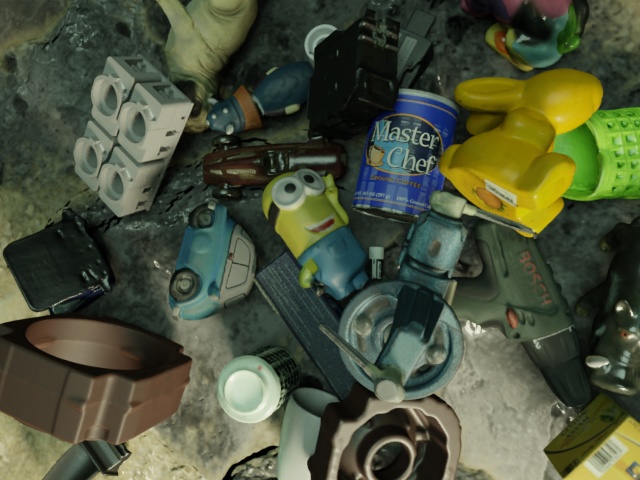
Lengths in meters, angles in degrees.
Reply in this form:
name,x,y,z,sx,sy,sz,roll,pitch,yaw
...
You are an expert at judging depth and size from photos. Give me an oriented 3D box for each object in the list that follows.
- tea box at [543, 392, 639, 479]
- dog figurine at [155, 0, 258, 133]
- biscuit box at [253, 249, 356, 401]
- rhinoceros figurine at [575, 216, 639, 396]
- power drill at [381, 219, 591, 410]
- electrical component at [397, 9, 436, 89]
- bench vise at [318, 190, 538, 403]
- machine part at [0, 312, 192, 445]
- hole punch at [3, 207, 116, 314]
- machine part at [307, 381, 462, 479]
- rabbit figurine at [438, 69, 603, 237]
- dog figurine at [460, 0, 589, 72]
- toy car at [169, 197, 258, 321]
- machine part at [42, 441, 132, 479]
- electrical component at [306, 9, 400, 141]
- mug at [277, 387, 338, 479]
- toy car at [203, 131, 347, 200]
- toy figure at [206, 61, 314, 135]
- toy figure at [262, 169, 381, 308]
name,x,y,z,sx,sy,sz,roll,pitch,yaw
tea box,0.336,0.256,0.558,0.169,0.068,0.098,43,97,0
dog figurine,-0.137,-0.253,0.727,0.172,0.121,0.190,-14,96,15
biscuit box,0.002,0.109,0.671,0.063,0.059,0.203,-37,78,7
rhinoceros figurine,0.331,0.068,0.565,0.073,0.112,0.190,21,82,2
power drill,0.181,0.095,0.621,0.207,0.086,0.232,-14,83,16
electrical component,0.107,-0.242,0.683,0.075,0.047,0.119,33,95,14
bench vise,0.088,0.065,0.497,0.129,0.240,0.223,32,108,7
machine part,-0.280,0.163,0.661,0.201,0.201,0.087,17,92,14
hole punch,-0.361,0.043,0.761,0.116,0.092,0.142,-28,75,-20
machine part,0.074,0.241,0.606,0.179,0.056,0.179,-3,100,-17
rabbit figurine,0.221,-0.112,0.579,0.173,0.121,0.163,-51,54,-1
dog figurine,0.215,-0.296,0.574,0.108,0.219,0.191,-36,78,12
toy car,-0.132,0.033,0.697,0.103,0.109,0.161,16,77,-8
machine part,-0.332,0.315,0.742,0.139,0.039,0.084,-40,82,-4
electrical component,0.032,-0.184,0.631,0.058,0.134,0.115,13,73,-30
mug,-0.002,0.250,0.657,0.109,0.081,0.107,21,98,-7
toy car,-0.064,-0.100,0.710,0.202,0.053,0.089,0,89,12
toy figure,-0.075,-0.181,0.706,0.154,0.057,0.064,-27,50,-1
toy figure,-0.004,0.000,0.636,0.089,0.082,0.180,-38,83,40
